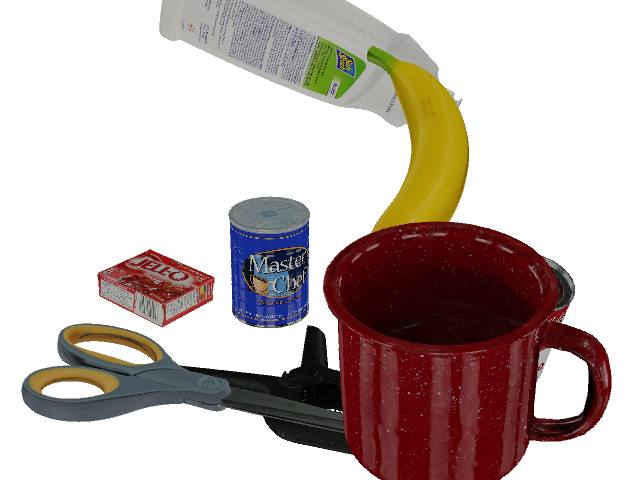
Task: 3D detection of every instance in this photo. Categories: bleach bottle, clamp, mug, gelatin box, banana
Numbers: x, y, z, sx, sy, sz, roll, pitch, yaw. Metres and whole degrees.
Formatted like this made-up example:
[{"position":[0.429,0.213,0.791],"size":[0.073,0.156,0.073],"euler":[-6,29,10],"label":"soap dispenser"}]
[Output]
[{"position":[-0.005,-0.155,0.864],"size":[0.251,0.068,0.103],"euler":[29,-35,4],"label":"bleach bottle"},{"position":[-0.011,0.119,0.864],"size":[0.164,0.036,0.210],"euler":[-17,22,-39],"label":"clamp"},{"position":[0.060,0.052,0.441],"size":[0.117,0.081,0.093],"euler":[9,33,18],"label":"mug"},{"position":[-0.160,0.044,1.039],"size":[0.089,0.030,0.073],"euler":[22,31,30],"label":"gelatin box"},{"position":[0.062,-0.052,0.691],"size":[0.069,0.197,0.037],"euler":[3,-43,0],"label":"banana"}]

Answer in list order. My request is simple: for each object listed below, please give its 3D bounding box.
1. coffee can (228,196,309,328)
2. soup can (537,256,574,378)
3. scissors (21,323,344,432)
[{"position":[-0.065,0.027,1.376],"size":[0.103,0.140,0.103],"euler":[0,25,0],"label":"coffee can"},{"position":[0.169,0.070,0.909],"size":[0.068,0.102,0.068],"euler":[6,41,-5],"label":"soup can"},{"position":[-0.077,0.089,0.581],"size":[0.202,0.016,0.096],"euler":[18,29,29],"label":"scissors"}]
